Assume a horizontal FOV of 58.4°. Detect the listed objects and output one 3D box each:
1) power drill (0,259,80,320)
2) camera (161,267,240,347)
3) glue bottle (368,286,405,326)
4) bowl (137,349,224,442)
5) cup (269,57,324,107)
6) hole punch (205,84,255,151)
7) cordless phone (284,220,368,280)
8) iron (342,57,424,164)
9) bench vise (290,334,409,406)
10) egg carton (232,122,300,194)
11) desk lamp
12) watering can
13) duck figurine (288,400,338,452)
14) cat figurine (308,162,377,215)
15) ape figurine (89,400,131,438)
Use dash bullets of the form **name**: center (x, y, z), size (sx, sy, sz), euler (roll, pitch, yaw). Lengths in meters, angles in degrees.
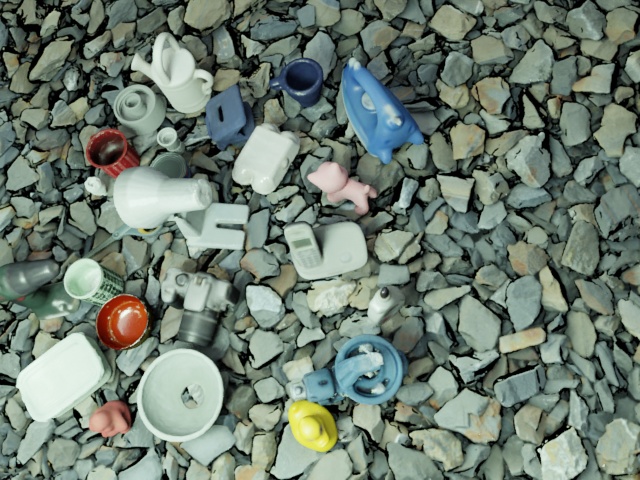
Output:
- **power drill**: center (-0.566, 0.097, 1.118), size (0.229, 0.208, 0.075), euler (-14, 71, 4)
- **camera**: center (-0.247, 0.132, 1.117), size (0.143, 0.101, 0.137), euler (10, 75, 12)
- **glue bottle**: center (0.118, 0.110, 1.032), size (0.078, 0.173, 0.037), euler (-44, 72, -6)
- **bowl**: center (-0.252, 0.293, 1.082), size (0.167, 0.075, 0.167), euler (-2, 73, 8)
- **cup**: center (-0.045, -0.326, 1.232), size (0.117, 0.095, 0.091), euler (-9, 72, 6)
- **hole punch**: center (-0.200, -0.265, 1.238), size (0.101, 0.091, 0.108), euler (-15, 71, 4)
- **cordless phone**: center (0.010, 0.004, 1.074), size (0.147, 0.185, 0.094), euler (-16, 71, 4)
- **iron**: center (0.106, -0.292, 1.174), size (0.118, 0.141, 0.258), euler (-31, 71, -2)
- **bench vise**: center (0.053, 0.240, 0.977), size (0.207, 0.220, 0.121), euler (-34, 71, -3)
- **egg carton**: center (-0.112, -0.172, 1.207), size (0.107, 0.069, 0.150), euler (25, 78, 15)
- **desk lamp**: center (-0.264, -0.065, 1.121), size (0.203, 0.214, 0.118), euler (3, 73, 10)
- **watering can**: center (-0.318, -0.363, 1.231), size (0.172, 0.194, 0.101), euler (-10, 72, 5)
- **duck figurine**: center (-0.017, 0.334, 1.029), size (0.077, 0.086, 0.104), euler (-44, 72, -6)
- **cat figurine**: center (0.045, -0.113, 1.141), size (0.127, 0.118, 0.067), euler (21, 77, 14)
- **ape figurine**: center (-0.401, 0.341, 1.080), size (0.077, 0.092, 0.076), euler (20, 77, 14)
